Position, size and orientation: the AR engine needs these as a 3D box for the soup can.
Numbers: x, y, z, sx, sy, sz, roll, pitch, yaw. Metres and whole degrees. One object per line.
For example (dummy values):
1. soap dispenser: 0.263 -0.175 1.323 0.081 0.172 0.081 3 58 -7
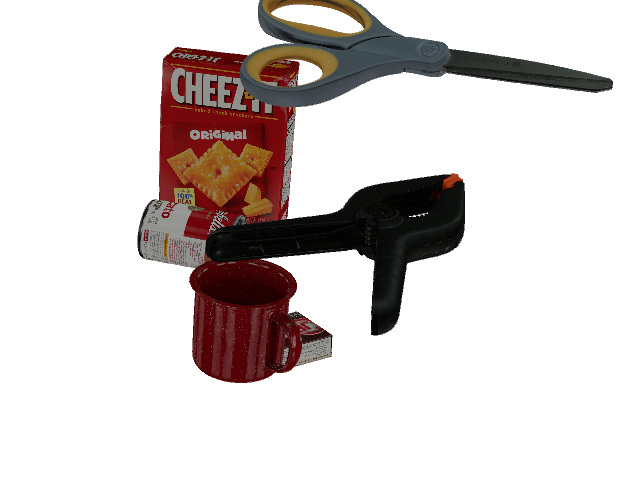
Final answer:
1. soup can: -0.137 -0.003 1.147 0.102 0.068 0.068 11 2 10

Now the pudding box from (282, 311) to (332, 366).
1. pudding box: -0.054 0.137 1.431 0.113 0.039 0.090 -14 24 -30

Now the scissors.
1. scissors: 0.043 -0.088 0.571 0.202 0.096 0.016 25 -31 23

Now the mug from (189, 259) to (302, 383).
1. mug: -0.061 0.075 0.929 0.117 0.081 0.093 25 31 34

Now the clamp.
1. clamp: 0.031 -0.006 0.781 0.165 0.036 0.209 19 33 30

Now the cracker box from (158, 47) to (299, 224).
1. cracker box: -0.119 -0.127 1.361 0.164 0.214 0.072 8 24 6
